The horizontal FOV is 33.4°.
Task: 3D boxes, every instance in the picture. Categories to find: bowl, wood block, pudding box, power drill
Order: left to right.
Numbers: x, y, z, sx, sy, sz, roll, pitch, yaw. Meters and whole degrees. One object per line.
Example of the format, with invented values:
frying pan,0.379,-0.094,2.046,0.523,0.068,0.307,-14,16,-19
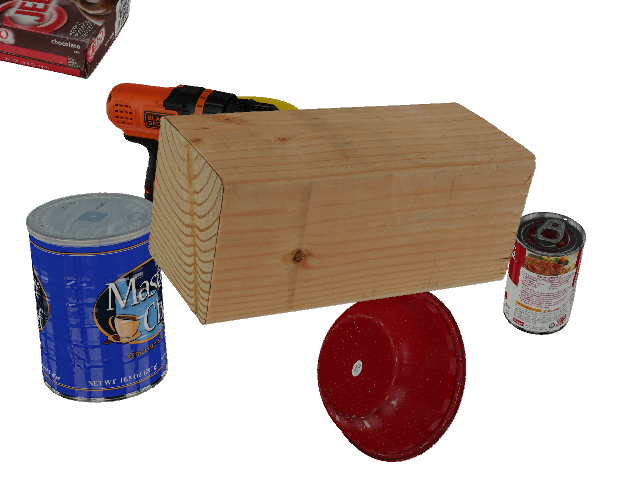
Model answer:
pudding box,-0.204,-0.173,0.825,0.090,0.039,0.113,13,36,2
power drill,-0.117,-0.061,1.053,0.185,0.188,0.057,11,30,20
wood block,0.013,-0.022,0.636,0.205,0.091,0.090,-6,32,-29
bowl,0.049,0.115,0.951,0.162,0.162,0.055,0,-10,44

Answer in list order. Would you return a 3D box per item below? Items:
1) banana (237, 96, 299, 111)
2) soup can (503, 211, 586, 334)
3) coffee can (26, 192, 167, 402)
banana,-0.094,-0.140,1.233,0.198,0.037,0.069,8,41,17
soup can,0.216,0.032,1.037,0.068,0.102,0.068,0,37,0
coffee can,-0.178,0.044,0.860,0.103,0.140,0.103,0,22,0
